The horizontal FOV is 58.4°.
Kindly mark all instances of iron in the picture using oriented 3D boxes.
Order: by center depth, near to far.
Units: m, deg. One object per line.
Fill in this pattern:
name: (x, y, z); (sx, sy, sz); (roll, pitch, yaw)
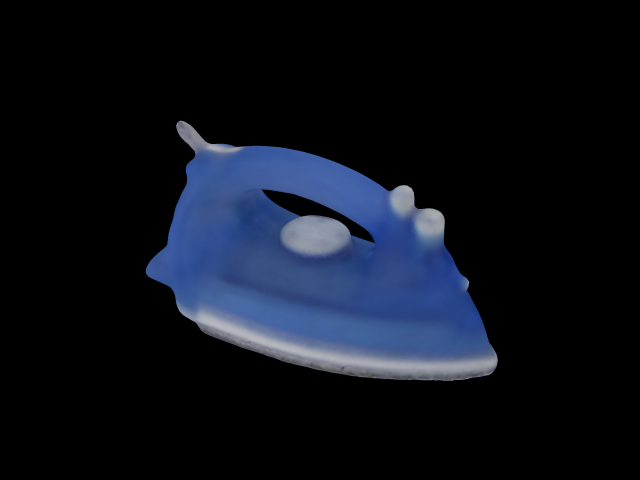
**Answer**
iron: (0.004, 0.001, 0.400); (0.257, 0.141, 0.119); (14, 36, 20)
